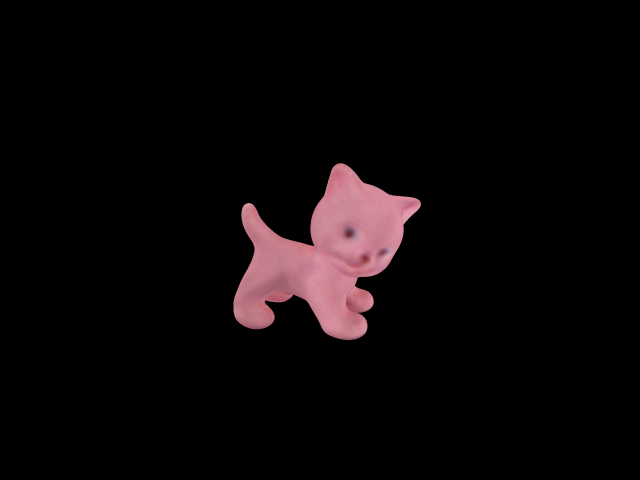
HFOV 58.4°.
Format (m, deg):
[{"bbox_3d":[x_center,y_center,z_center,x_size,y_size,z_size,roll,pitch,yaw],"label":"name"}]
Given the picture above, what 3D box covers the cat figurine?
[{"bbox_3d":[0.004,0.001,0.400,0.127,0.118,0.067,4,20,11],"label":"cat figurine"}]
